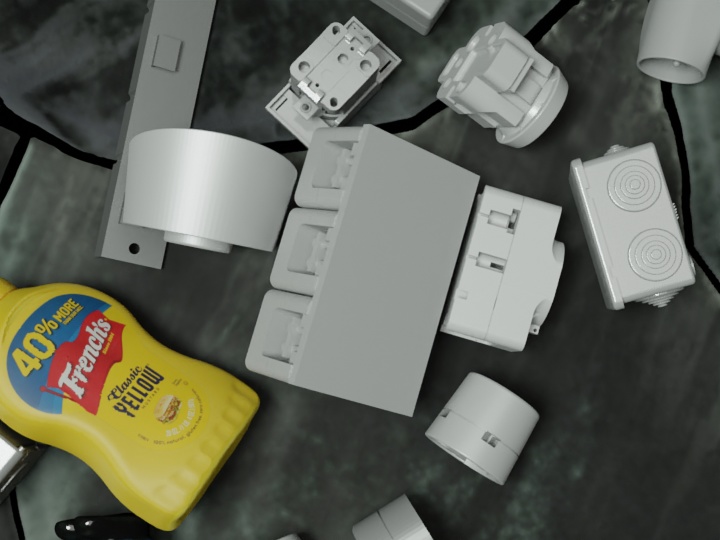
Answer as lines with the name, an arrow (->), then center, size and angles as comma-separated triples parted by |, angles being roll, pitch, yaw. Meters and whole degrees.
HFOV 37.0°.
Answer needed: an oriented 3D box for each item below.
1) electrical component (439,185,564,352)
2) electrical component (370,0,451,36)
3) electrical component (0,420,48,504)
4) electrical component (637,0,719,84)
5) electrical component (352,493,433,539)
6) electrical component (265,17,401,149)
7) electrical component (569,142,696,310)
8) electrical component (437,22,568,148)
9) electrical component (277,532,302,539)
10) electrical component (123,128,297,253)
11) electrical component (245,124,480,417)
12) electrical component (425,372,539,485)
electrical component -> 0.089, 0.001, 0.657 | 0.056, 0.050, 0.089 | 16, 85, 0
electrical component -> 0.047, -0.200, 0.661 | 0.047, 0.075, 0.083 | 34, 85, 0
electrical component -> -0.244, 0.098, 0.630 | 0.096, 0.061, 0.061 | 39, 85, 2
electrical component -> 0.224, -0.156, 0.680 | 0.079, 0.043, 0.077 | 17, 84, 0
electrical component -> 0.062, 0.193, 0.638 | 0.074, 0.052, 0.138 | -31, 87, -5
electrical component -> -0.016, -0.117, 0.658 | 0.042, 0.064, 0.081 | 42, 85, 3
electrical component -> 0.160, -0.025, 0.639 | 0.048, 0.100, 0.099 | -16, 85, 9
electrical component -> 0.089, -0.112, 0.659 | 0.057, 0.078, 0.058 | 33, 86, -18
electrical component -> -0.047, 0.189, 0.634 | 0.048, 0.066, 0.055 | -31, 76, 30
electrical component -> -0.089, -0.044, 0.631 | 0.099, 0.099, 0.064 | 11, 90, -1
electrical component -> 0.000, 0.000, 0.635 | 0.089, 0.062, 0.150 | 20, 83, -36
electrical component -> 0.075, 0.094, 0.647 | 0.055, 0.055, 0.047 | 34, 81, 1
